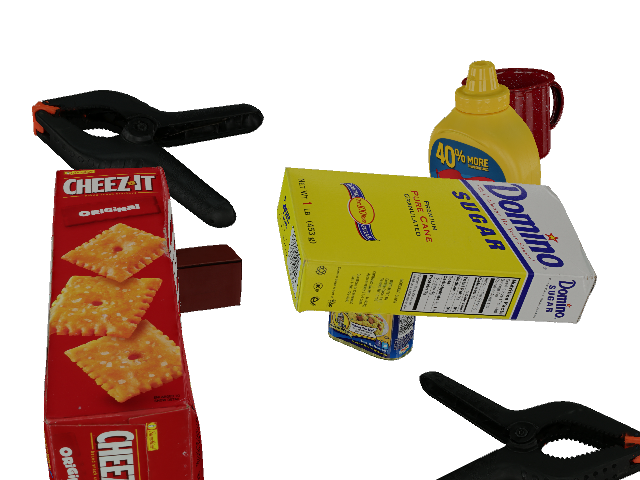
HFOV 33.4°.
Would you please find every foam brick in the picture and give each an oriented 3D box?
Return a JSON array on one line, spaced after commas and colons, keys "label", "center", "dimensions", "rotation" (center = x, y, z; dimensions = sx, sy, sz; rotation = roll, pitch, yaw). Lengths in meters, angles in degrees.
[{"label": "foam brick", "center": [-0.125, 0.039, 1.101], "dimensions": [0.078, 0.051, 0.053], "rotation": [-6, 20, -19]}]

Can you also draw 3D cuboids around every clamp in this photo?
[{"label": "clamp", "center": [-0.126, -0.079, 0.801], "dimensions": [0.171, 0.039, 0.120], "rotation": [21, 43, 2]}, {"label": "clamp", "center": [0.164, 0.181, 0.899], "dimensions": [0.210, 0.036, 0.164], "rotation": [3, 40, 23]}]

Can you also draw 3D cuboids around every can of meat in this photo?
[{"label": "can of meat", "center": [0.057, 0.075, 1.172], "dimensions": [0.102, 0.084, 0.057], "rotation": [21, 31, 31]}]

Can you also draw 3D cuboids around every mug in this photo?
[{"label": "mug", "center": [0.204, -0.130, 1.101], "dimensions": [0.117, 0.081, 0.093], "rotation": [-19, 25, -29]}]

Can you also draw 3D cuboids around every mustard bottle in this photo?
[{"label": "mustard bottle", "center": [0.127, -0.045, 0.832], "dimensions": [0.058, 0.192, 0.096], "rotation": [-21, 30, -33]}]

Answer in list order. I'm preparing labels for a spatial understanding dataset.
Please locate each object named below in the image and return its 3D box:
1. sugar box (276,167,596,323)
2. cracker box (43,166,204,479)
[{"label": "sugar box", "center": [0.067, 0.002, 0.642], "dimensions": [0.176, 0.048, 0.093], "rotation": [1, 40, -11]}, {"label": "cracker box", "center": [-0.105, 0.081, 0.580], "dimensions": [0.072, 0.164, 0.214], "rotation": [-4, 34, -9]}]
